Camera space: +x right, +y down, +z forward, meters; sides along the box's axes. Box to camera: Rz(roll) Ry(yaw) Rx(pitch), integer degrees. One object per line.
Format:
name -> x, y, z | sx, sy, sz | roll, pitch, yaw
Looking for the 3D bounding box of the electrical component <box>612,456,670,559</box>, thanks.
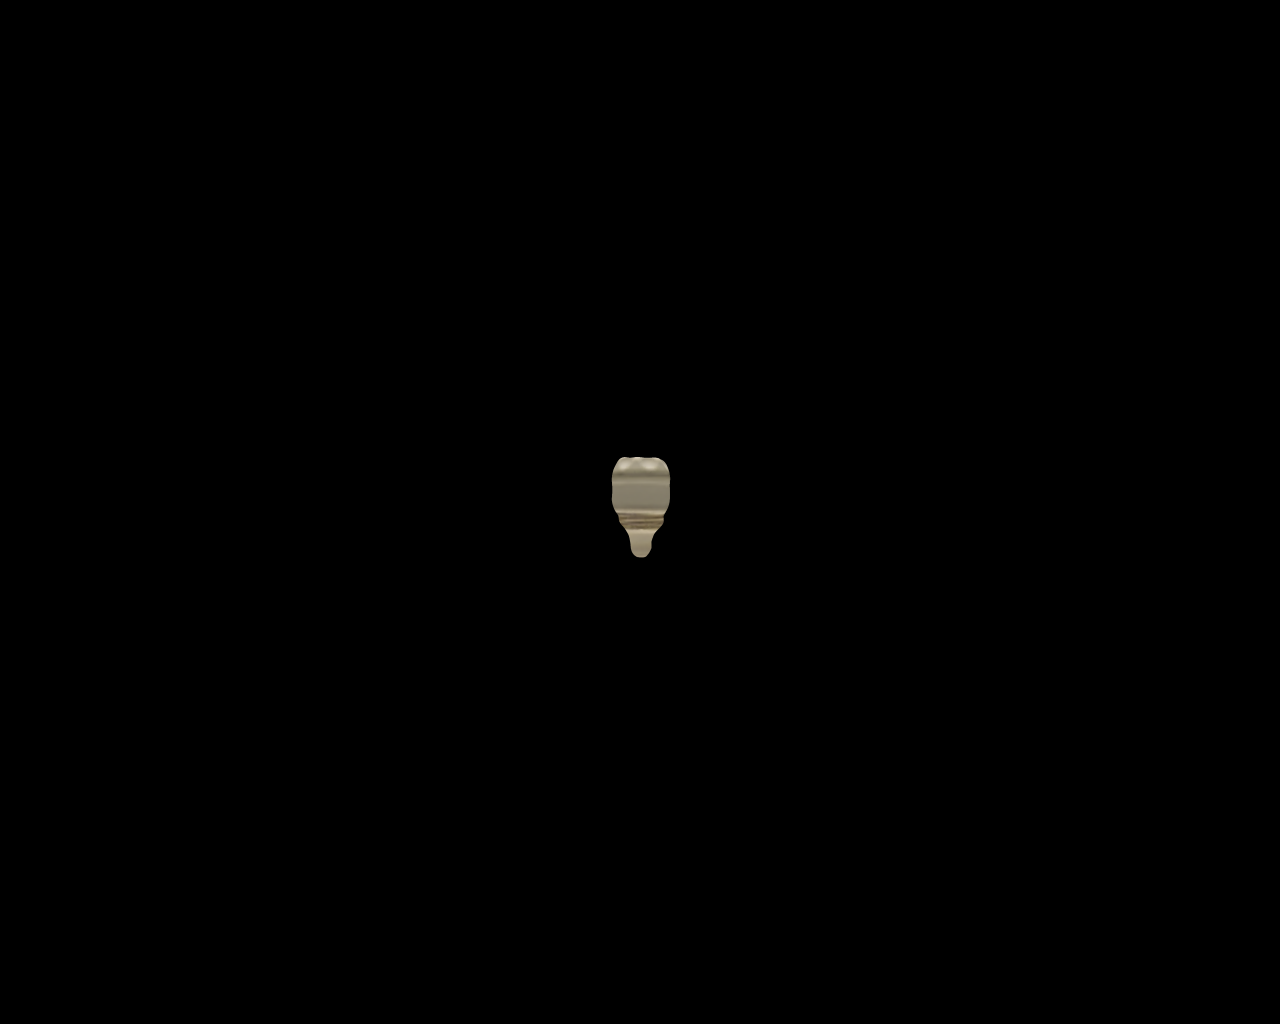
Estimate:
electrical component -> 0.001, -0.003, 0.650 | 0.035, 0.061, 0.035 | 0, 0, 0
